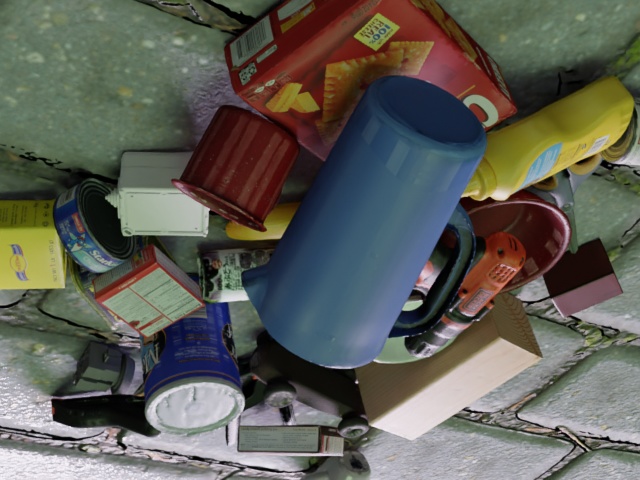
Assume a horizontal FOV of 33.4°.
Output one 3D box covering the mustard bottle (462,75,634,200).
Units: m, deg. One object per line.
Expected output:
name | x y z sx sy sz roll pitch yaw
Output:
mustard bottle | 0.198 -0.084 0.991 0.191 0.058 0.096 -27 164 -24

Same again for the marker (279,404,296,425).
marker | -0.042 0.226 1.384 0.020 0.020 0.121 -12 141 -2

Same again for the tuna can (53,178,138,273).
tuna can | -0.210 -0.013 0.999 0.034 0.086 0.086 -27 139 18

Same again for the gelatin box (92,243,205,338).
gelatin box | -0.167 0.051 1.045 0.073 0.030 0.089 -31 138 11

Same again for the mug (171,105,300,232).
mug | -0.064 -0.060 0.934 0.081 0.093 0.117 -63 147 -8

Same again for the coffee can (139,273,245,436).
coffee can | -0.140 0.121 1.135 0.102 0.140 0.103 -8 141 -7

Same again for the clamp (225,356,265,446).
clamp | -0.127 0.196 1.311 0.120 0.039 0.172 7 133 -31

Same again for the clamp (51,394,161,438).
clamp | -0.218 0.197 1.241 0.210 0.036 0.164 -3 -179 32

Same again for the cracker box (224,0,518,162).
cracker box | 0.048 -0.139 0.932 0.164 0.072 0.213 -33 138 23

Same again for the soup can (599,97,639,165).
soup can | 0.335 -0.105 1.056 0.102 0.068 0.069 4 138 -18

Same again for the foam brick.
foam brick | 0.303 0.045 1.239 0.078 0.051 0.053 -24 141 13

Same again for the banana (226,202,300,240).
banana | 0.004 -0.010 1.100 0.197 0.037 0.070 10 134 -26

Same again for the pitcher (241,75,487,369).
pitcher | 0.053 -0.013 0.917 0.148 0.145 0.243 -22 148 -48

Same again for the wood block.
wood block | 0.150 0.147 1.286 0.090 0.091 0.206 26 126 -39

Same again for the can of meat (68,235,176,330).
can of meat | -0.194 0.036 1.086 0.084 0.057 0.102 -21 140 6

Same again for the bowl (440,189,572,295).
bowl | 0.182 -0.008 1.137 0.162 0.055 0.162 -8 140 -7

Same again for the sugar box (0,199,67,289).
sugar box | -0.334 0.006 1.011 0.176 0.048 0.093 -3 139 -9

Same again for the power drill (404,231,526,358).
power drill | 0.088 0.038 1.085 0.187 0.057 0.185 20 128 -23

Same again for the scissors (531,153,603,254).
scissors | 0.278 -0.053 1.143 0.096 0.016 0.201 -29 139 18

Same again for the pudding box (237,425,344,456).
pudding box | -0.036 0.252 1.339 0.114 0.039 0.090 -6 167 20
